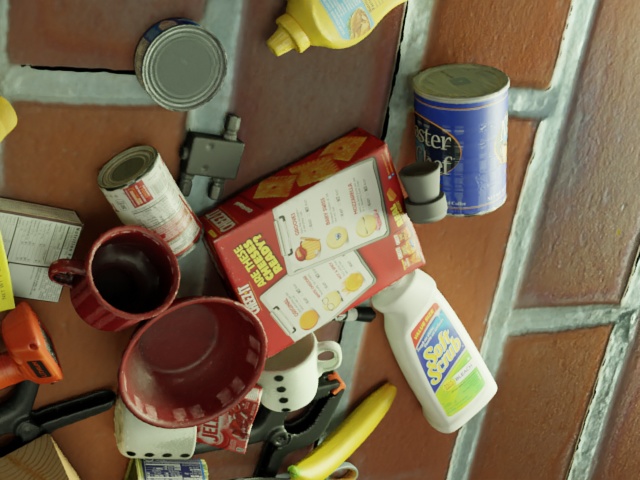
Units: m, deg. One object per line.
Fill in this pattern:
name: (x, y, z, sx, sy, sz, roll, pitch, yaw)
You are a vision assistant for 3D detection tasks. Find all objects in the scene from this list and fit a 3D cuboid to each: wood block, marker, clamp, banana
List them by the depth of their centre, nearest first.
clamp: (-0.301, 0.192, 1.127, 0.120, 0.039, 0.171, 38, 96, -31)
wood block: (-0.278, 0.316, 1.146, 0.090, 0.091, 0.206, -29, 135, -12)
marker: (0.013, 0.086, 1.246, 0.120, 0.020, 0.020, 4, 112, -29)
clamp: (-0.062, 0.227, 1.268, 0.210, 0.036, 0.164, -45, 127, 4)
banana: (0.025, 0.246, 1.296, 0.197, 0.037, 0.070, -36, 165, -39)

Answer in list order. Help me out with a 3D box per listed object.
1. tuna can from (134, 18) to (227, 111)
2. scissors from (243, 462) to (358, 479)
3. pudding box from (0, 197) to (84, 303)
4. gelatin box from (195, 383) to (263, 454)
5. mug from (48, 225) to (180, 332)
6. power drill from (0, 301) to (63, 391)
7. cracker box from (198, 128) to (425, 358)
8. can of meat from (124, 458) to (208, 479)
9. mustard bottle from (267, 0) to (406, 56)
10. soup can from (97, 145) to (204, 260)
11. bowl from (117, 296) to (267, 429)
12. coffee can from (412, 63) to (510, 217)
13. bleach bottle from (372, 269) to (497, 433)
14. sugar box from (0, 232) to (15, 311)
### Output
tuna can: (-0.135, -0.170, 1.029, 0.086, 0.034, 0.086, -12, 119, -22)
scissors: (-0.033, 0.315, 1.314, 0.201, 0.016, 0.096, -1, 123, -43)
pudding box: (-0.296, 0.008, 1.034, 0.113, 0.039, 0.090, 11, 108, -34)
gelatin box: (-0.109, 0.194, 1.189, 0.073, 0.030, 0.089, 15, 126, -3)
mug: (-0.204, 0.040, 1.029, 0.117, 0.082, 0.093, 9, 68, -26)
power drill: (-0.349, 0.122, 1.001, 0.187, 0.057, 0.184, -20, 156, -6)
cracker box: (-0.008, 0.001, 1.156, 0.213, 0.072, 0.164, -30, 122, -13)
can of meat: (-0.179, 0.293, 1.213, 0.083, 0.057, 0.102, 6, 126, -22)
mustard bottle: (0.027, -0.247, 1.059, 0.191, 0.058, 0.096, -39, 126, -5)
soup can: (-0.168, -0.035, 1.060, 0.068, 0.069, 0.102, -34, 125, -9)
bowl: (-0.138, 0.116, 1.108, 0.161, 0.055, 0.162, -13, 124, -21)
coffee can: (0.154, -0.110, 1.168, 0.102, 0.103, 0.140, -16, 121, -20)
bleach bottle: (0.124, 0.122, 1.298, 0.102, 0.068, 0.250, -39, 124, -7)
sugar box: (-0.366, 0.033, 0.939, 0.176, 0.048, 0.093, -14, 123, -19)
